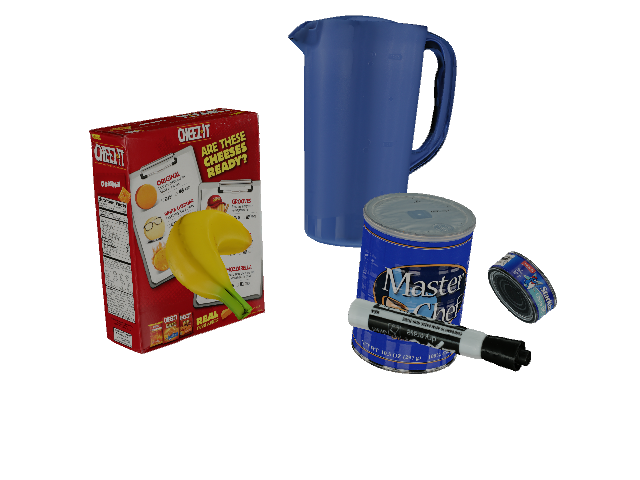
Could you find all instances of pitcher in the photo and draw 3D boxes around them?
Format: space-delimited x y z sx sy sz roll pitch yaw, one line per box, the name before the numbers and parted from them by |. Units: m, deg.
pitcher | 0.052 -0.119 1.158 0.149 0.243 0.144 8 11 27

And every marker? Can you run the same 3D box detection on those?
marker | 0.074 0.059 0.668 0.121 0.020 0.020 13 6 29

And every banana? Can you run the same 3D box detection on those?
banana | -0.083 0.008 0.800 0.037 0.069 0.198 -40 14 9

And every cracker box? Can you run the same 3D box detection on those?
cracker box | -0.138 -0.014 1.059 0.072 0.214 0.163 13 21 43

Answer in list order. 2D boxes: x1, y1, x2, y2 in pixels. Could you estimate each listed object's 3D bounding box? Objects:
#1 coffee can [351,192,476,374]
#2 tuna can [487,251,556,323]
coffee can | 0.085 0.038 0.997 0.103 0.140 0.103 4 24 -2
tuna can | 0.241 0.057 1.280 0.033 0.086 0.086 -37 11 -15
